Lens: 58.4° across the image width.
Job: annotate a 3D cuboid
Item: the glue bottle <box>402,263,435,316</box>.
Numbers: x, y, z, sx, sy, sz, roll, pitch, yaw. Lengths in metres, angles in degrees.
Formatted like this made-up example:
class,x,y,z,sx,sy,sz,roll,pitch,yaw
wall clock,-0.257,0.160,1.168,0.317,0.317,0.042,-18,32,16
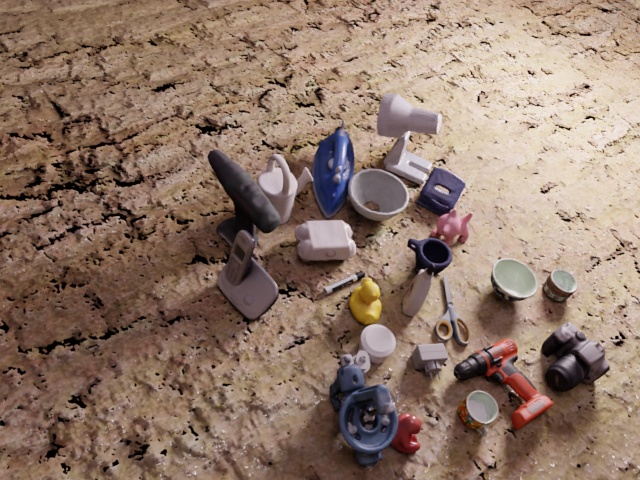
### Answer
class,x,y,z,sx,sy,sz,roll,pitch,yaw
glue bottle,0.237,0.106,1.341,0.037,0.173,0.078,15,51,-2

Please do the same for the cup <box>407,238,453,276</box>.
class,x,y,z,sx,sy,sz,roll,pitch,yaw
cup,0.263,0.050,1.441,0.117,0.095,0.092,29,52,9

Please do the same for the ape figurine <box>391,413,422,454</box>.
class,x,y,z,sx,sy,sz,roll,pitch,yaw
ape figurine,0.178,0.387,1.164,0.076,0.092,0.078,12,51,-4

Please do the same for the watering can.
class,x,y,z,sx,sy,sz,roll,pitch,yaw
watering can,-0.102,-0.137,1.429,0.100,0.194,0.173,38,54,16

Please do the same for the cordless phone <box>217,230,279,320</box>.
class,x,y,z,sx,sy,sz,roll,pitch,yaw
cordless phone,-0.152,0.074,1.261,0.147,0.185,0.094,42,55,18

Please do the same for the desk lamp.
class,x,y,z,sx,sy,sz,roll,pitch,yaw
desk lamp,0.246,-0.296,1.625,0.203,0.213,0.118,25,52,6

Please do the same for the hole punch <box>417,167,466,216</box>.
class,x,y,z,sx,sy,sz,roll,pitch,yaw
hole punch,0.341,-0.133,1.603,0.108,0.091,0.101,27,52,8

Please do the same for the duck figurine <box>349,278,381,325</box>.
class,x,y,z,sx,sy,sz,roll,pitch,yaw
duck figurine,0.113,0.139,1.341,0.077,0.086,0.104,1,53,-13

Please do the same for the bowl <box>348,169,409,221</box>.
class,x,y,z,sx,sy,sz,roll,pitch,yaw
bowl,0.150,-0.109,1.548,0.167,0.075,0.167,7,52,-9

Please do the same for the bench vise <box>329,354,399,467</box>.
class,x,y,z,sx,sy,sz,roll,pitch,yaw
bench vise,0.077,0.314,1.112,0.122,0.220,0.207,-24,62,-28

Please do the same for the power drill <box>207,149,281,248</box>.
class,x,y,z,sx,sy,sz,roll,pitch,yaw
power drill,-0.190,-0.078,1.352,0.229,0.208,0.076,41,55,18

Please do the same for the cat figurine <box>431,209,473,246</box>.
class,x,y,z,sx,sy,sz,roll,pitch,yaw
cat figurine,0.353,-0.039,1.517,0.128,0.118,0.067,-20,60,-26

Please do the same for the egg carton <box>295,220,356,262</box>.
class,x,y,z,sx,sy,sz,roll,pitch,yaw
egg carton,0.013,0.005,1.429,0.150,0.069,0.107,-3,54,-16

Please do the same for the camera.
class,x,y,z,sx,sy,sz,roll,pitch,yaw
camera,0.587,0.280,1.342,0.137,0.101,0.143,-26,63,-29

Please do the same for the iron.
class,x,y,z,sx,sy,sz,roll,pitch,yaw
iron,0.045,-0.195,1.544,0.119,0.141,0.258,10,52,-6
